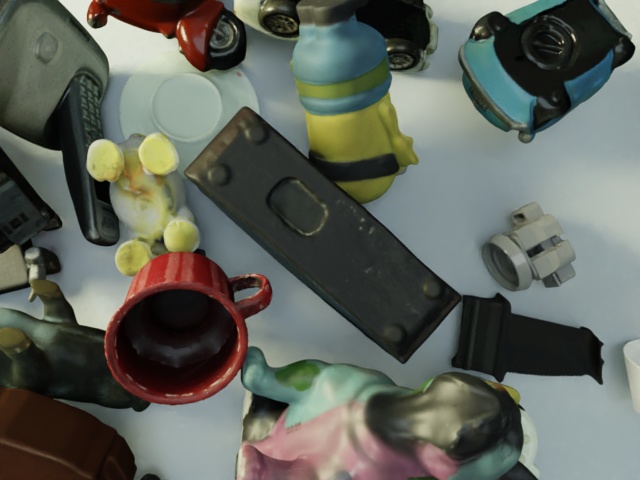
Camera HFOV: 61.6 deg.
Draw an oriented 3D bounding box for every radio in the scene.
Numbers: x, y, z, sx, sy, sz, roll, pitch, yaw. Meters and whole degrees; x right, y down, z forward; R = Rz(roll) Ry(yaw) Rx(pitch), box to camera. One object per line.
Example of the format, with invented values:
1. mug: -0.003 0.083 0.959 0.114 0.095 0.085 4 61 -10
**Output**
1. radio: -0.001 -0.001 0.443 0.229 0.131 0.073 40 84 -1

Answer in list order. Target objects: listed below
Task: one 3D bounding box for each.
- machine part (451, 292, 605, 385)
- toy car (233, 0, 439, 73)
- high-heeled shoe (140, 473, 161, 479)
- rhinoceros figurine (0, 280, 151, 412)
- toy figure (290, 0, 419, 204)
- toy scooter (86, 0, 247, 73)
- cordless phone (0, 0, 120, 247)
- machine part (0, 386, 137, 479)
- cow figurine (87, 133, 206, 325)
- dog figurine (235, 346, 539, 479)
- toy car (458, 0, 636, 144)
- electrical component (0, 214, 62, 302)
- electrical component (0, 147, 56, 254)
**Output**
1. machine part: 0.195 0.095 0.501 0.139 0.039 0.084 12 77 -3
2. toy car: 0.021 -0.210 0.497 0.202 0.056 0.073 10 79 -21
3. high-heeled shoe: -0.175 0.329 0.436 0.145 0.086 0.249 -18 65 23
4. rhinoceros figurine: -0.226 0.094 0.432 0.190 0.112 0.073 10 38 -18
5. toy figure: 0.021 -0.114 0.456 0.089 0.082 0.179 -21 128 -1
6. toy scooter: -0.143 -0.241 0.485 0.135 0.075 0.183 -7 87 -15
7. cordless phone: -0.213 -0.086 0.425 0.089 0.146 0.184 -16 82 0
8. machine part: -0.231 0.194 0.400 0.179 0.056 0.179 -2 113 -4
9. cow figurine: -0.139 -0.008 0.461 0.068 0.098 0.167 -15 104 -11
10. dog figurine: 0.046 0.156 0.407 0.219 0.191 0.108 4 50 -3
11. toy car: 0.196 -0.157 0.497 0.162 0.103 0.109 -34 84 -13
12. electrical component: -0.274 0.020 0.459 0.102 0.045 0.078 -8 86 -7
13. electrical component: -0.271 -0.053 0.414 0.134 0.114 0.058 40 70 18
